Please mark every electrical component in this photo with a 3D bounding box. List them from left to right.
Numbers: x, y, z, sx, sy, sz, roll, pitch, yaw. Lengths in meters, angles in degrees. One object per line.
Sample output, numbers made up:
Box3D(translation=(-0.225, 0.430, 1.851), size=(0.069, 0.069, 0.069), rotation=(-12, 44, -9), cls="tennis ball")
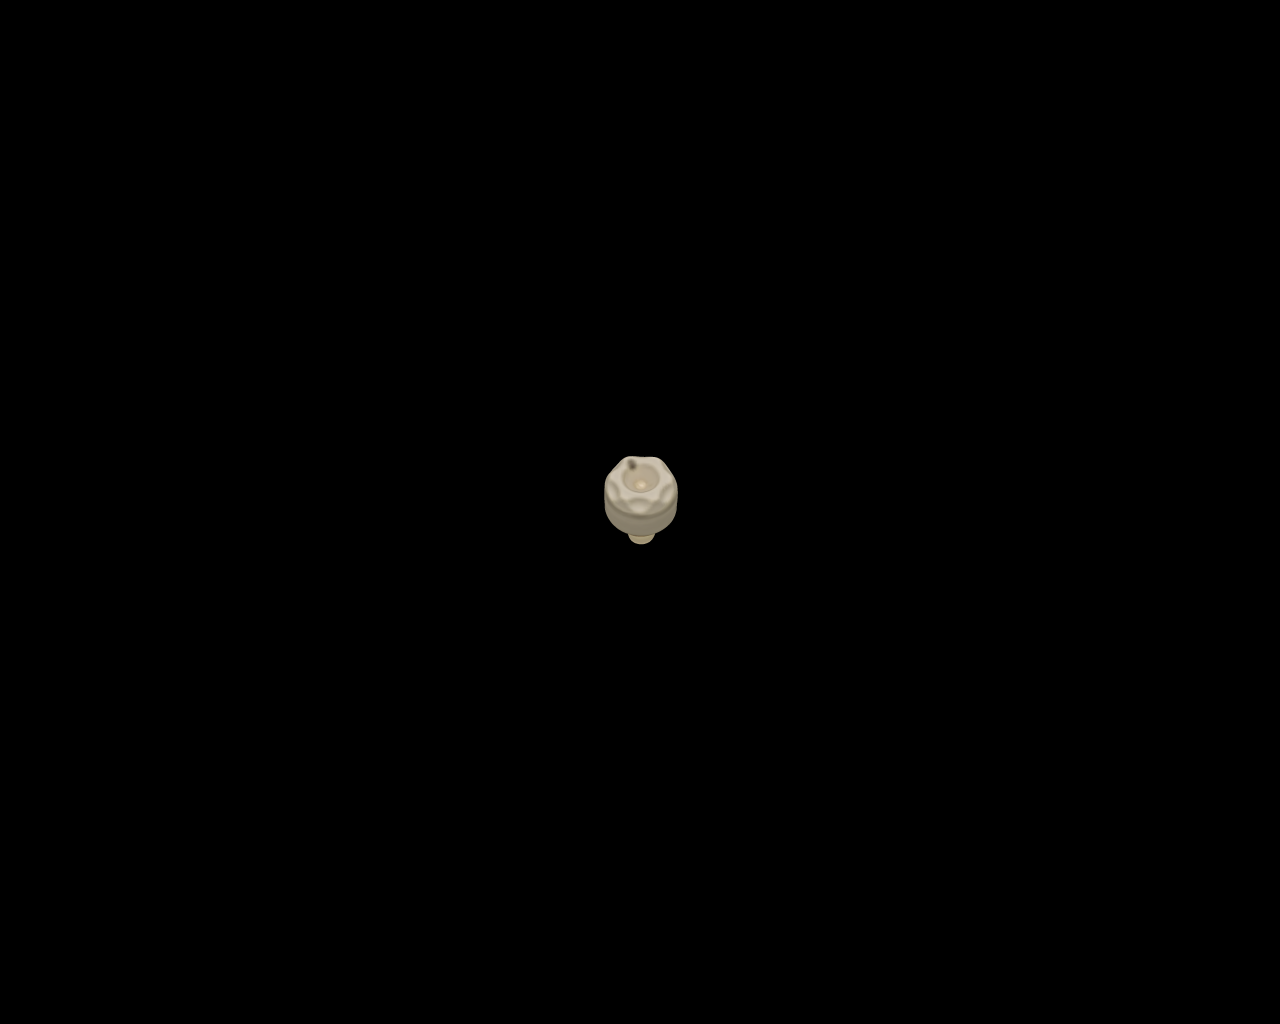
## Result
Box3D(translation=(0.001, -0.003, 0.650), size=(0.043, 0.043, 0.062), rotation=(0, -37, 0), cls="electrical component")
